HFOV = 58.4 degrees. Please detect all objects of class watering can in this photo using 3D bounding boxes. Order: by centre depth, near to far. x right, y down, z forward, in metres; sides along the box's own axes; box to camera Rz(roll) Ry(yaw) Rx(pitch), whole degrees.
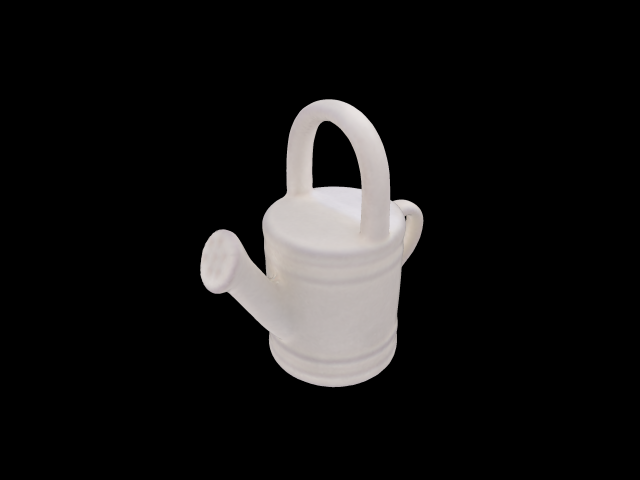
[{"bbox_3d":[0.005,0.002,0.398,0.100,0.194,0.173,18,35,27],"label":"watering can"}]
